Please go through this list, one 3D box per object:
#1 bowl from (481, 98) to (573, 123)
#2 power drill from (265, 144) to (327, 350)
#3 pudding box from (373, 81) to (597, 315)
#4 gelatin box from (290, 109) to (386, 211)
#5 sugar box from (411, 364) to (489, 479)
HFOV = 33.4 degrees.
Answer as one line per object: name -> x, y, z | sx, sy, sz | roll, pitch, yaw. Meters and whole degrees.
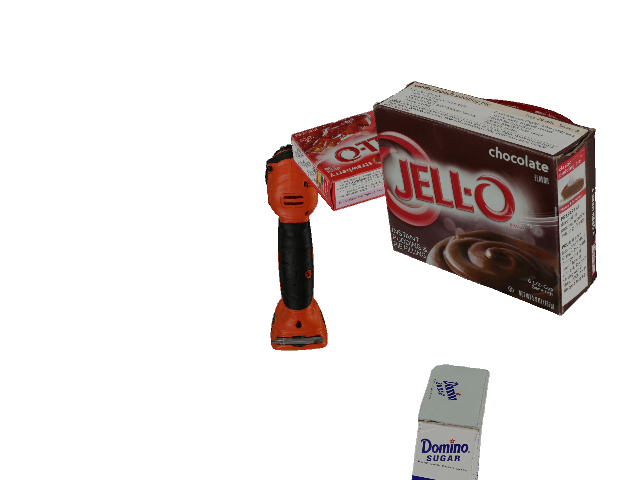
bowl -> 0.212, -0.119, 1.250 | 0.162, 0.055, 0.162 | 4, 23, -2
power drill -> -0.027, 0.003, 1.070 | 0.057, 0.188, 0.184 | -4, 16, 0
pudding box -> 0.082, -0.024, 0.536 | 0.114, 0.090, 0.039 | 20, 45, 39
gelatin box -> 0.033, -0.063, 0.787 | 0.089, 0.030, 0.073 | -18, 39, -16
sugar box -> 0.081, 0.181, 0.721 | 0.048, 0.176, 0.093 | 5, 17, 11
